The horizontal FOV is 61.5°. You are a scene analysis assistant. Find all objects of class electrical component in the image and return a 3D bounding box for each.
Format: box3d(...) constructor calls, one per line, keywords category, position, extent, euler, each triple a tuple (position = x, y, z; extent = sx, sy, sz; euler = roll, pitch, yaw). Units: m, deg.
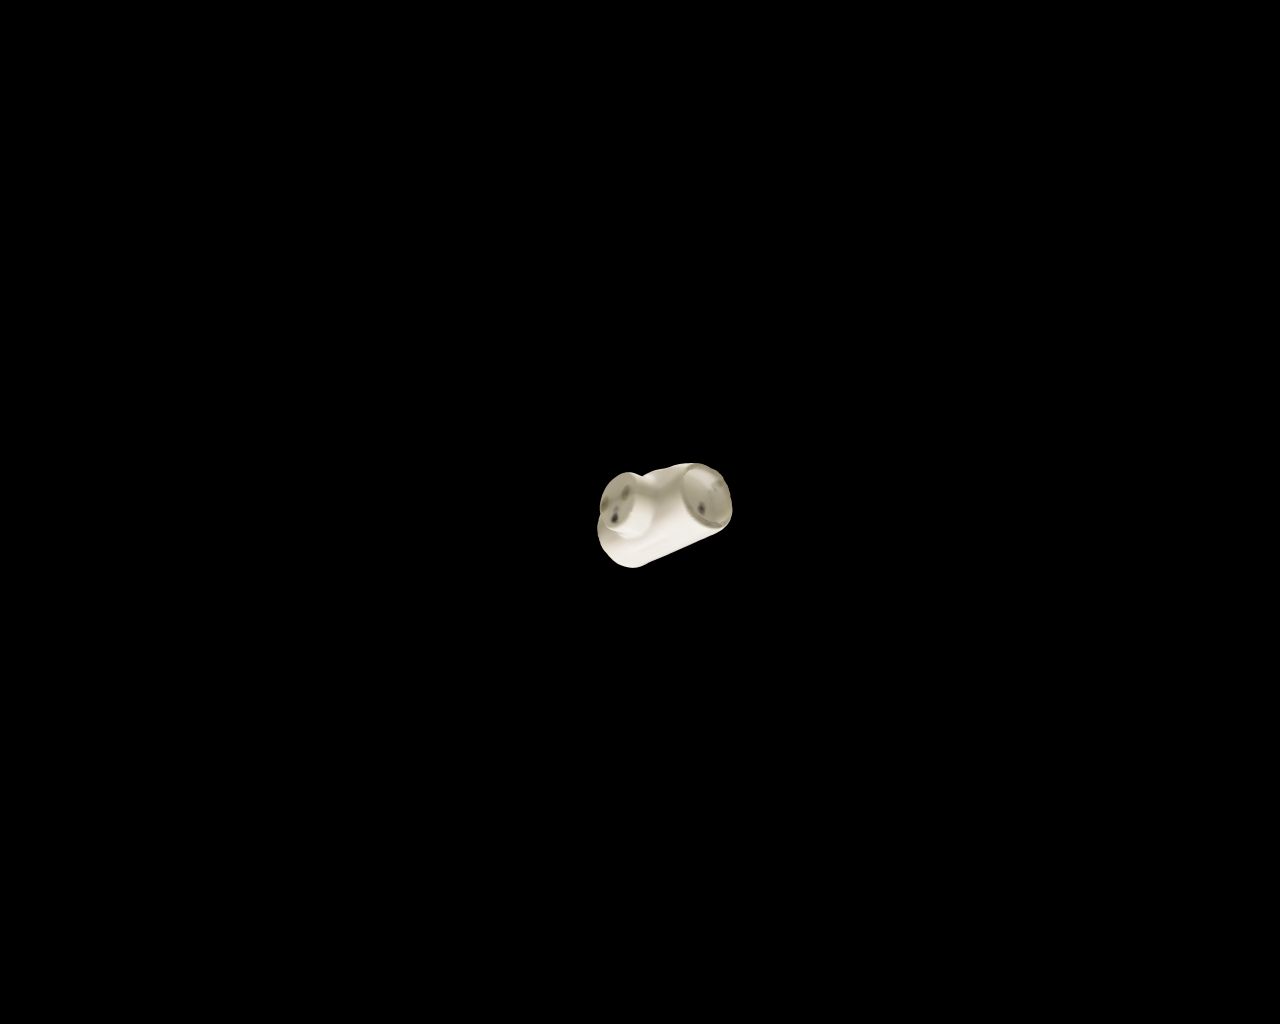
box3d(category="electrical component", position=(0.001, -0.003, 0.650), extent=(0.079, 0.043, 0.077), euler=(21, -33, -36))
